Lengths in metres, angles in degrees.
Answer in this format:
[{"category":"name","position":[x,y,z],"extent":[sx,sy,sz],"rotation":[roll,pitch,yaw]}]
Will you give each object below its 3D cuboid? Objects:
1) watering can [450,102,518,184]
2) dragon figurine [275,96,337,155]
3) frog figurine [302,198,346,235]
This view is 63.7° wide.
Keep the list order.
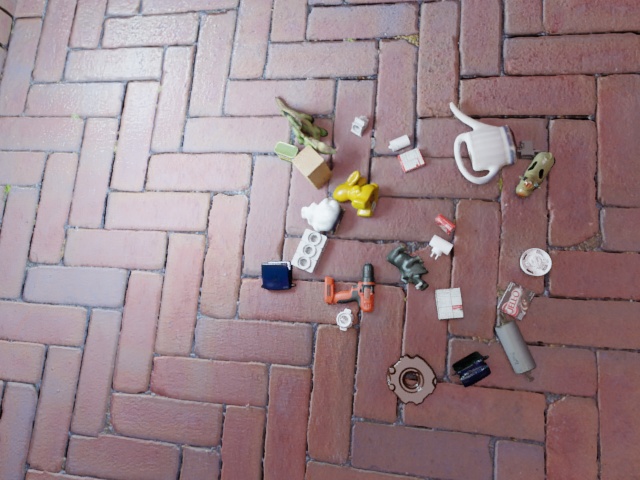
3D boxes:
[{"category":"watering can","position":[0.614,-0.382,1.939],"extent":[0.224,0.103,0.352],"rotation":[-10,75,10]},{"category":"dragon figurine","position":[-0.081,-0.459,2.023],"extent":[0.413,0.242,0.122],"rotation":[45,96,14]},{"category":"frog figurine","position":[0.006,-0.100,1.990],"extent":[0.159,0.124,0.136],"rotation":[22,104,3]}]
